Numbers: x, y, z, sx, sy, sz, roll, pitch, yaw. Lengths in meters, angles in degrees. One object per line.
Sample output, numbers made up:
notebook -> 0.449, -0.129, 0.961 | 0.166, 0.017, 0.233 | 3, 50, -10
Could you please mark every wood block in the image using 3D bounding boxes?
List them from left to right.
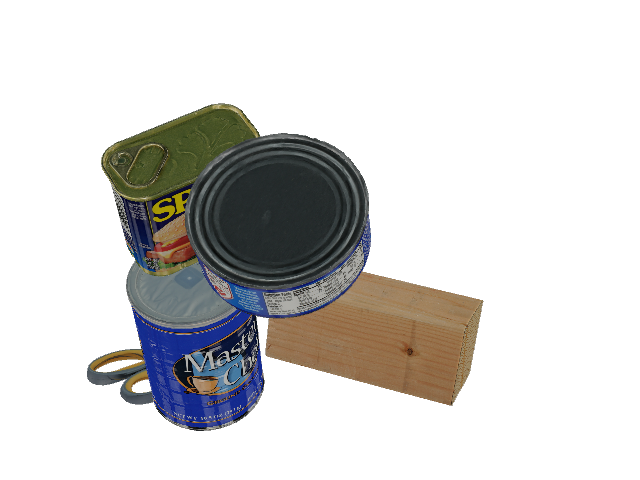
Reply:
wood block -> 0.056, 0.093, 1.129 | 0.206, 0.091, 0.090 | 13, 21, 17

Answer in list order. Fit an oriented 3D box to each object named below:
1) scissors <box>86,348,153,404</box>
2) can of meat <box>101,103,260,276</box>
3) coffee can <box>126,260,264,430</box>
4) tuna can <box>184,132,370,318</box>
scissors -> -0.140, 0.125, 1.109 | 0.201, 0.016, 0.096 | -11, 31, -27
can of meat -> -0.089, -0.032, 0.723 | 0.102, 0.084, 0.057 | -25, 53, -18
coffee can -> -0.104, 0.079, 0.911 | 0.103, 0.140, 0.103 | -2, 44, 1
tuna can -> -0.019, -0.007, 0.504 | 0.086, 0.086, 0.034 | 0, -32, 7
